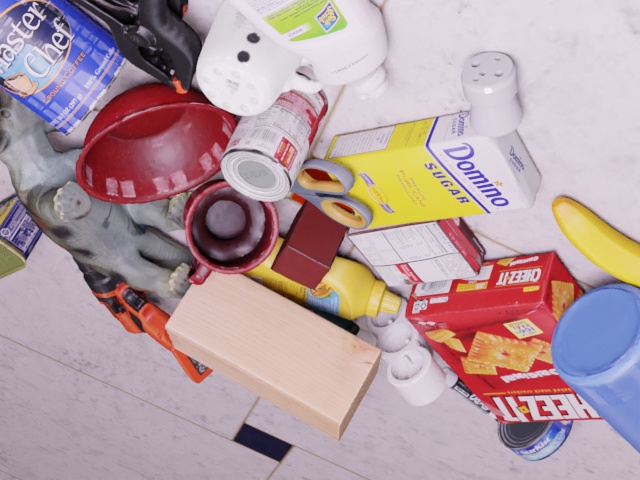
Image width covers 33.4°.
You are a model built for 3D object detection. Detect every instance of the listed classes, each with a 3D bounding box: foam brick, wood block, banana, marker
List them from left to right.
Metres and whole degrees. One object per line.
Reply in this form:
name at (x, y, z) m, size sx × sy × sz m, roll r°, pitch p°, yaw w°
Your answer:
wood block at (-0.048, 0.115, 1.122) m, size 0.206 × 0.090 × 0.090 m, roll 28°, pitch 161°, yaw 11°
foam brick at (-0.007, 0.001, 1.087) m, size 0.051 × 0.078 × 0.053 m, roll 29°, pitch 146°, yaw -6°
marker at (0.192, 0.193, 1.286) m, size 0.121 × 0.020 × 0.020 m, roll 37°, pitch 144°, yaw -19°
banana at (0.298, 0.015, 0.966) m, size 0.198 × 0.037 × 0.070 m, roll 18°, pitch 126°, yaw 6°

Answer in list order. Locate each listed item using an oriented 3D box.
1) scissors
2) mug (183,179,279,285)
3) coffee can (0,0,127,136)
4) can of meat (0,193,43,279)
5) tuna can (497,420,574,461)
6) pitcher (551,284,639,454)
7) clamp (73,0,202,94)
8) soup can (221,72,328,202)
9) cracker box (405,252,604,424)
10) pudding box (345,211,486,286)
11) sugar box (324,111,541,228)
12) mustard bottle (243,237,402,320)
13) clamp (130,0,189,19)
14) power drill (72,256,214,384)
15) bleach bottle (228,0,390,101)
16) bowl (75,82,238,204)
scissors at (-0.018, -0.044, 1.036) m, size 0.096 × 0.016 × 0.202 m, roll 46°, pitch 158°, yaw -21°
mug at (-0.100, -0.007, 1.074) m, size 0.093 × 0.117 × 0.081 m, roll 27°, pitch -178°, yaw -16°
coffee can at (-0.258, -0.177, 0.967) m, size 0.140 × 0.102 × 0.103 m, roll 37°, pitch 144°, yaw -21°
can of meat at (-0.375, -0.007, 1.287) m, size 0.057 × 0.084 × 0.102 m, roll 41°, pitch 142°, yaw -26°
tuna can at (0.245, 0.208, 1.215) m, size 0.033 × 0.086 × 0.086 m, roll 38°, pitch 144°, yaw -24°
pitcher at (0.337, 0.139, 1.011) m, size 0.242 × 0.149 × 0.145 m, roll 38°, pitch 171°, yaw -31°
clamp at (-0.142, -0.184, 0.886) m, size 0.120 × 0.039 × 0.171 m, roll 8°, pitch 157°, yaw 38°
soup can at (-0.040, -0.093, 0.954) m, size 0.068 × 0.102 × 0.068 m, roll 15°, pitch 145°, yaw 11°
cracker box at (0.213, 0.110, 1.111) m, size 0.164 × 0.072 × 0.213 m, roll -10°, pitch 135°, yaw 40°
pudding box at (0.095, 0.002, 1.064) m, size 0.114 × 0.039 × 0.090 m, roll -10°, pitch 133°, yaw 37°
sugar box at (0.099, -0.062, 0.964) m, size 0.177 × 0.048 × 0.093 m, roll -5°, pitch 136°, yaw 38°
mustard bottle at (-0.004, 0.043, 1.159) m, size 0.192 × 0.058 × 0.096 m, roll 18°, pitch 154°, yaw 8°
clamp at (-0.163, -0.258, 0.858) m, size 0.165 × 0.036 × 0.209 m, roll -12°, pitch 136°, yaw 37°
power drill at (-0.207, 0.083, 1.285) m, size 0.188 × 0.057 × 0.184 m, roll 32°, pitch 161°, yaw 35°
bleach bottle at (-0.030, -0.201, 0.831) m, size 0.103 × 0.068 × 0.250 m, roll -20°, pitch 131°, yaw 30°
bowl at (-0.160, -0.100, 1.017) m, size 0.162 × 0.055 × 0.162 m, roll -18°, pitch 156°, yaw -9°
